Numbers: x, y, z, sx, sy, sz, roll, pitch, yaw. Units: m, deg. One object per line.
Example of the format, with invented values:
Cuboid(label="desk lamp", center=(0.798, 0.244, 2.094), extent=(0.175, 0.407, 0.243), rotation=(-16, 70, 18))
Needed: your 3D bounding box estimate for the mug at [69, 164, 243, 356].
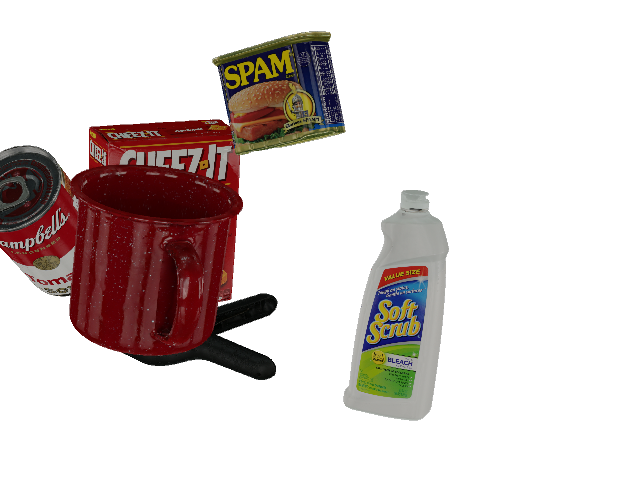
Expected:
Cuboid(label="mug", center=(-0.088, 0.015, 0.577), extent=(0.093, 0.081, 0.117), rotation=(-1, 22, -29))

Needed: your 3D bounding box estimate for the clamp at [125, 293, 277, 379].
Cuboid(label="clamp", center=(-0.120, 0.086, 1.045), extent=(0.171, 0.039, 0.120), rotation=(7, 27, 4))

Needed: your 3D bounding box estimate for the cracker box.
Cuboid(label="cracker box", center=(-0.180, -0.025, 1.230), extent=(0.163, 0.214, 0.072), rotation=(-7, 25, -30))

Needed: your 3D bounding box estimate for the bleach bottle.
Cuboid(label="bleach bottle", center=(0.086, 0.068, 1.184), extent=(0.103, 0.251, 0.068), rotation=(9, 14, 19))

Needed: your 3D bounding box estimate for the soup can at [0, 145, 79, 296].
Cuboid(label="soup can", center=(-0.198, -0.011, 0.762), extent=(0.068, 0.068, 0.102), rotation=(0, -29, 12))

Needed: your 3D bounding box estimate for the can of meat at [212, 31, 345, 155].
Cuboid(label="can of meat", center=(-0.034, -0.122, 0.895), extent=(0.102, 0.084, 0.057), rotation=(-10, 3, 32))
